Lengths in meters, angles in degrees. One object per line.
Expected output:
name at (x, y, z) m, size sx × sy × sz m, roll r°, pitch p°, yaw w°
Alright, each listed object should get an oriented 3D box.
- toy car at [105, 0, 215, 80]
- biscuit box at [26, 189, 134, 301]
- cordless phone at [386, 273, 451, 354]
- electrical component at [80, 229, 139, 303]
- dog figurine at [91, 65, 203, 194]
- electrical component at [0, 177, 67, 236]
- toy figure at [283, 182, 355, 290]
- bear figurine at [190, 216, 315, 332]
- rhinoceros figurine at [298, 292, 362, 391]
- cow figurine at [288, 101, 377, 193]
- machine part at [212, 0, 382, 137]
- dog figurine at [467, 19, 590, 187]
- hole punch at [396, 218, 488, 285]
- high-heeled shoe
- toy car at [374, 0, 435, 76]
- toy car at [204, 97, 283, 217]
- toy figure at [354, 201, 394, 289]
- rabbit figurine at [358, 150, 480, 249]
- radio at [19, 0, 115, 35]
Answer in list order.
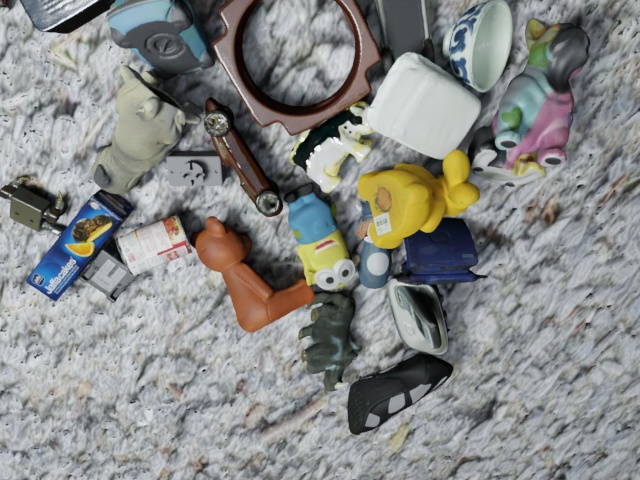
toy car at (-0.210, -0.296, 0.730) m, size 0.109 × 0.161 × 0.103 m, roll -12°, pitch 74°, yaw 14°
biscuit box at (-0.395, 0.008, 0.882) m, size 0.062 × 0.059 × 0.202 m, roll 40°, pitch 107°, yaw -15°
cordless phone at (0.175, 0.142, 0.872) m, size 0.089 × 0.184 × 0.146 m, roll -16°, pitch 111°, yaw 1°
electrical component at (-0.336, 0.039, 0.903) m, size 0.119 × 0.048 × 0.074 m, roll -42°, pitch 108°, yaw 17°
dog figurine at (-0.270, -0.134, 0.770) m, size 0.121 × 0.172 × 0.190 m, roll 37°, pitch 101°, yaw -3°
electrical component at (-0.460, -0.057, 0.867) m, size 0.102 × 0.045 × 0.078 m, roll 24°, pitch 139°, yaw -7°
toy figure at (0.002, -0.004, 0.869) m, size 0.082 × 0.089 × 0.180 m, roll -20°, pitch 102°, yaw 21°
bear figurine at (-0.120, 0.049, 0.886) m, size 0.120 × 0.132 × 0.196 m, roll -39°, pitch 76°, yaw 48°
rhinoceros figurine at (0.019, 0.179, 0.952) m, size 0.112 × 0.073 × 0.190 m, roll 1°, pitch 111°, yaw -12°
cow figurine at (0.034, -0.158, 0.814) m, size 0.098 × 0.068 × 0.167 m, roll 41°, pitch 106°, yaw -9°
machine part at (-0.031, -0.267, 0.757) m, size 0.201 × 0.087 × 0.200 m, roll -28°, pitch 110°, yaw 9°
dog figurine at (0.307, -0.204, 0.780) m, size 0.108 × 0.191 × 0.219 m, roll 20°, pitch 77°, yaw -5°
hole punch at (0.189, 0.019, 0.863) m, size 0.142 × 0.116 × 0.092 m, roll 0°, pitch 104°, yaw 0°
high-heeled shoe at (0.140, 0.286, 0.986) m, size 0.145 × 0.086 × 0.248 m, roll -1°, pitch 141°, yaw -18°
toy car at (0.116, -0.313, 0.755) m, size 0.074 × 0.056 × 0.201 m, roll -8°, pitch 111°, yaw 10°
toy car at (-0.119, -0.121, 0.814) m, size 0.053 × 0.089 × 0.202 m, roll -30°, pitch 111°, yaw 8°
toy figure at (0.092, 0.003, 0.885) m, size 0.064 × 0.058 × 0.154 m, roll -16°, pitch 116°, yaw -35°
rabbit figurine at (0.166, -0.072, 0.809) m, size 0.173 × 0.162 × 0.122 m, roll -5°, pitch 71°, yaw -33°
radio at (-0.304, -0.386, 0.716) m, size 0.230 × 0.073 × 0.131 m, roll -26°, pitch 109°, yaw 8°
